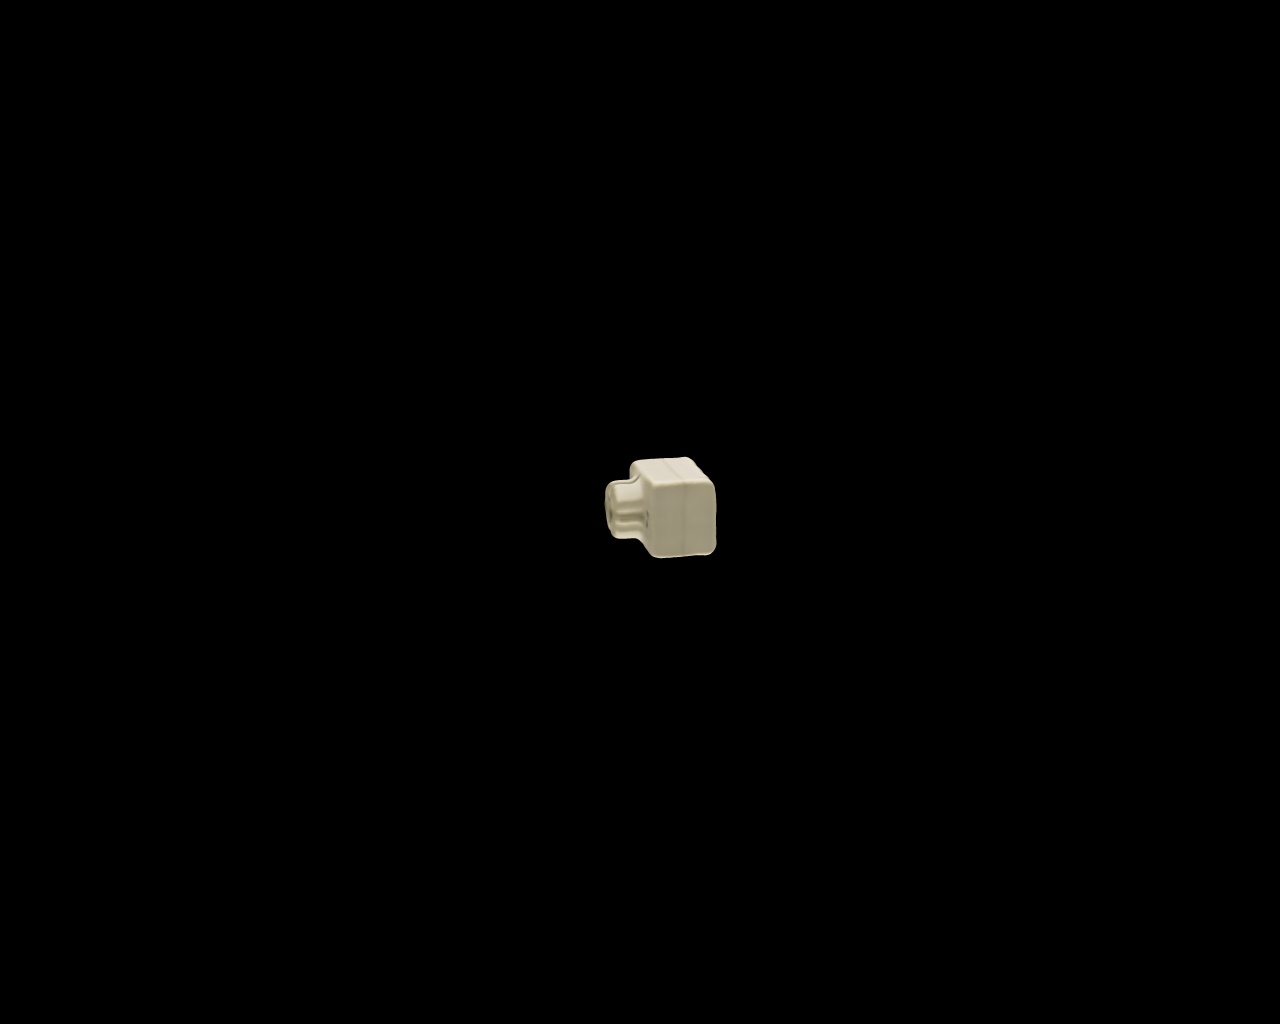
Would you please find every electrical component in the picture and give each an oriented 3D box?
[{"bbox_3d":[0.001,-0.003,0.650,0.077,0.047,0.066,-3,16,-11],"label":"electrical component"}]
